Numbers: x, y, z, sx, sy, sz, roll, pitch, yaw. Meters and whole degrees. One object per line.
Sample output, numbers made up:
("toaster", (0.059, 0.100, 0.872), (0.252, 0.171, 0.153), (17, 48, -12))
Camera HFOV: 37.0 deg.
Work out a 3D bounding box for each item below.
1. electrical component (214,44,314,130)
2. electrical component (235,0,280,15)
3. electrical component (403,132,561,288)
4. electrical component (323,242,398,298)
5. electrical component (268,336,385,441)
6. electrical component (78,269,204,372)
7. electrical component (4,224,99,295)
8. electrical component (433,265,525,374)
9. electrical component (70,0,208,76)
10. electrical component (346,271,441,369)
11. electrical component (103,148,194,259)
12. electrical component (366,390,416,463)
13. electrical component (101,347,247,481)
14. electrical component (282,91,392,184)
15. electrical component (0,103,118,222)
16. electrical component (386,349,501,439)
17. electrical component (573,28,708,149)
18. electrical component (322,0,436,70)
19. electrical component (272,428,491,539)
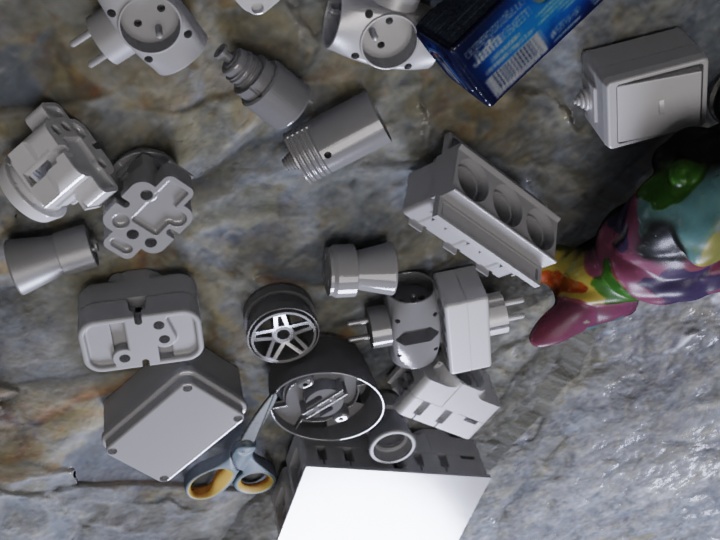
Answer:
("electrical component", (-0.071, -0.134, 0.770), (0.040, 0.040, 0.078), (-42, 126, 19))
("electrical component", (-0.053, -0.229, 0.688), (0.113, 0.057, 0.078), (-36, 127, 15))
("electrical component", (0.097, -0.043, 0.864), (0.121, 0.078, 0.063), (32, 144, -32))
("electrical component", (0.000, 0.000, 0.891), (0.055, 0.045, 0.045), (-3, 128, -12))
("electrical component", (-0.033, 0.109, 0.956), (0.099, 0.064, 0.099), (-7, 129, -9))
("electrical component", (-0.177, 0.039, 0.868), (0.095, 0.059, 0.053), (-7, 129, -8))
("electrical component", (-0.235, -0.011, 0.827), (0.065, 0.044, 0.044), (-17, 130, -6))
("electrical component", (0.109, 0.040, 0.947), (0.076, 0.047, 0.083), (-12, 130, -4))
("electrical component", (-0.157, -0.164, 0.722), (0.079, 0.044, 0.077), (-30, 128, 10))
("electrical component", (0.028, 0.047, 0.936), (0.079, 0.043, 0.077), (-10, 129, -7))
("electrical component", (-0.159, -0.055, 0.801), (0.078, 0.057, 0.058), (-42, 125, 19))
("electrical component", (0.025, 0.146, 1.006), (0.045, 0.055, 0.045), (-7, 129, -9))
("electrical component", (-0.163, 0.123, 0.940), (0.113, 0.057, 0.078), (-40, 126, 18))
("electrical component", (-0.022, -0.097, 0.809), (0.081, 0.043, 0.043), (-27, 129, 8))
("electrical component", (-0.219, -0.071, 0.768), (0.057, 0.058, 0.078), (-36, 88, 18))
("electrical component", (0.080, 0.109, 0.993), (0.089, 0.050, 0.055), (24, 119, -28))
("electrical component", (0.213, -0.136, 0.825), (0.096, 0.061, 0.061), (-15, 130, -2))
("electrical component", (0.022, -0.184, 0.750), (0.077, 0.044, 0.079), (8, 126, -19))
("electrical component", (0.018, 0.211, 1.052), (0.186, 0.060, 0.105), (7, 126, -19))
